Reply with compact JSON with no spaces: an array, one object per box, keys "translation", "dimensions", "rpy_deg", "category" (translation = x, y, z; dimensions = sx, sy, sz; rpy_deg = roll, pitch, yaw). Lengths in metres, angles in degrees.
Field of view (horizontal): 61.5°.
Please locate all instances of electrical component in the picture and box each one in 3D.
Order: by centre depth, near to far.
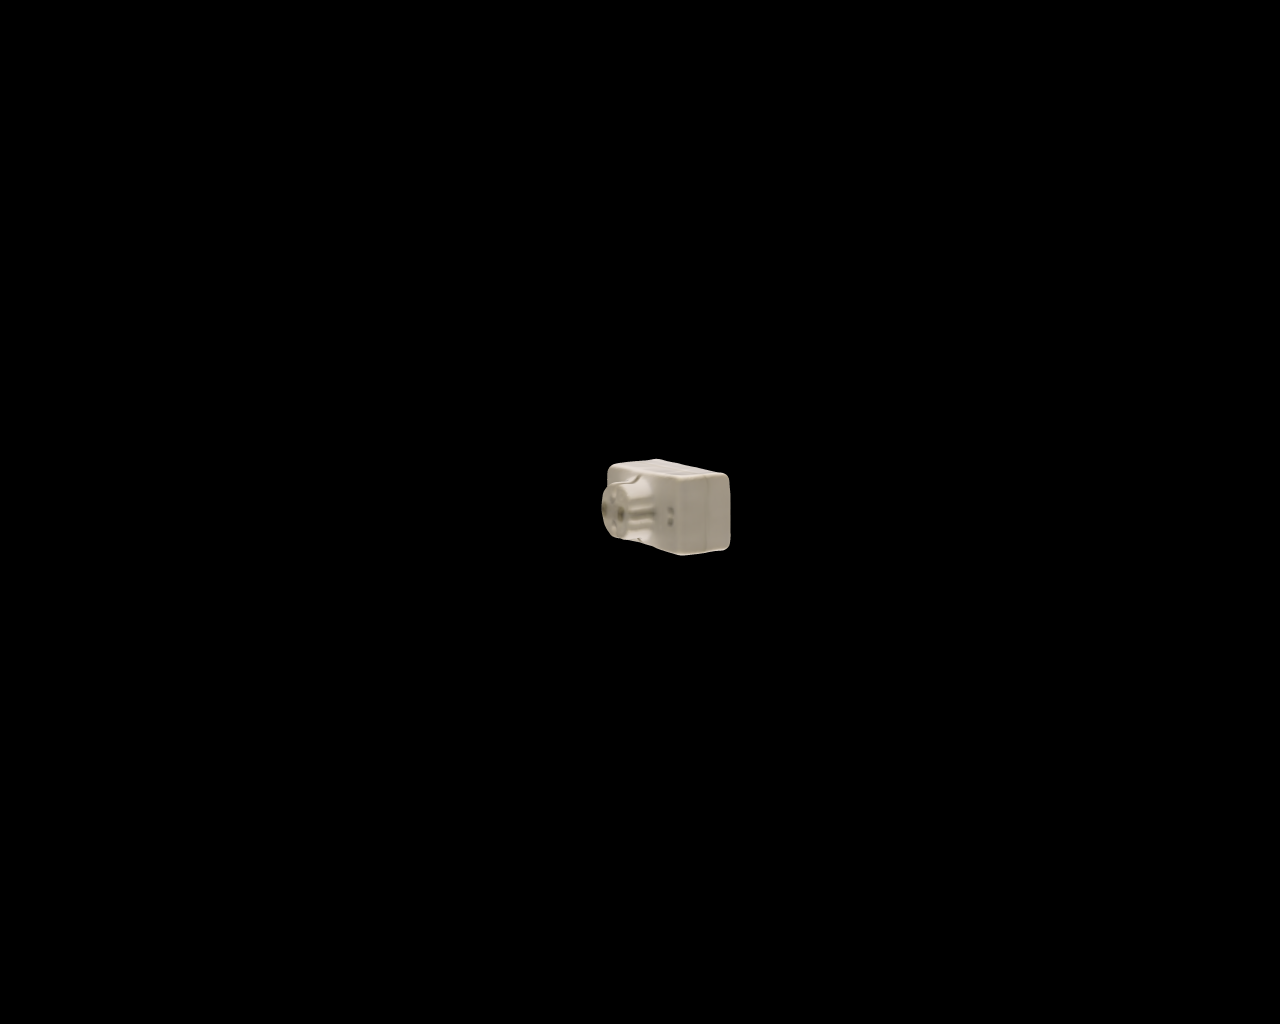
[{"translation":[0.001,-0.003,0.650],"dimensions":[0.076,0.047,0.083],"rpy_deg":[-6,11,-31],"category":"electrical component"}]
